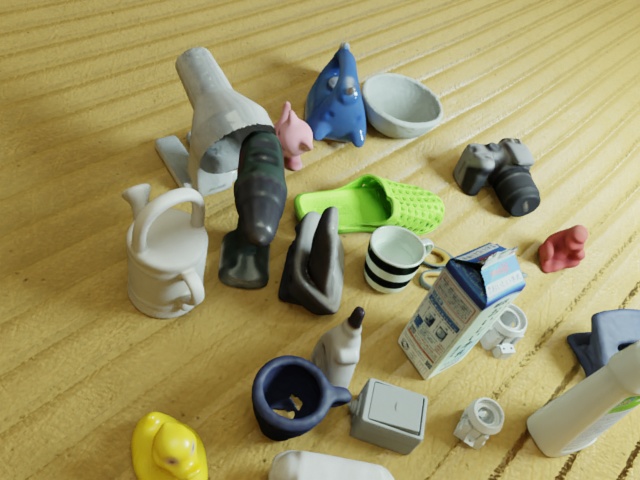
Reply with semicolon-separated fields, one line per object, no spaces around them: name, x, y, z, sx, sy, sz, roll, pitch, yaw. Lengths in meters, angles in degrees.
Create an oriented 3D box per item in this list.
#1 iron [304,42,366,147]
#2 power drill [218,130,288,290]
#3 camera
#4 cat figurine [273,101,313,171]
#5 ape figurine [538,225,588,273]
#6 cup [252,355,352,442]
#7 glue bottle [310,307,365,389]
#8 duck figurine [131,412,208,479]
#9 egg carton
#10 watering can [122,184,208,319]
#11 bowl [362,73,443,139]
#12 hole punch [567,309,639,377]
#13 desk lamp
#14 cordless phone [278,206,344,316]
iron;0.039;-0.298;1.093;0.119;0.141;0.258;7;49;-12
power drill;-0.089;-0.029;0.778;0.076;0.208;0.229;7;49;-12
camera;0.345;-0.118;1.065;0.143;0.101;0.136;-1;51;-18
cat figurine;-0.051;-0.182;0.981;0.067;0.118;0.127;1;51;-17
ape figurine;0.425;0.010;0.988;0.078;0.092;0.076;23;48;3
cup;-0.028;0.198;0.681;0.118;0.095;0.091;4;50;-14
glue bottle;0.026;0.134;0.700;0.037;0.173;0.078;2;50;-15
duck figurine;-0.162;0.225;0.621;0.078;0.086;0.104;-27;63;-34
egg carton;0.013;0.294;0.629;0.150;0.069;0.107;12;48;-7
watering can;-0.198;0.003;0.725;0.172;0.194;0.101;32;49;10
bowl;0.153;-0.253;1.136;0.167;0.075;0.167;9;49;-10
hole punch;0.453;0.164;0.866;0.109;0.091;0.101;-1;51;-18
desk lamp;-0.167;-0.163;0.863;0.118;0.213;0.203;-21;60;-31
cordless phone;0.007;0.003;0.797;0.094;0.185;0.147;11;48;-8
